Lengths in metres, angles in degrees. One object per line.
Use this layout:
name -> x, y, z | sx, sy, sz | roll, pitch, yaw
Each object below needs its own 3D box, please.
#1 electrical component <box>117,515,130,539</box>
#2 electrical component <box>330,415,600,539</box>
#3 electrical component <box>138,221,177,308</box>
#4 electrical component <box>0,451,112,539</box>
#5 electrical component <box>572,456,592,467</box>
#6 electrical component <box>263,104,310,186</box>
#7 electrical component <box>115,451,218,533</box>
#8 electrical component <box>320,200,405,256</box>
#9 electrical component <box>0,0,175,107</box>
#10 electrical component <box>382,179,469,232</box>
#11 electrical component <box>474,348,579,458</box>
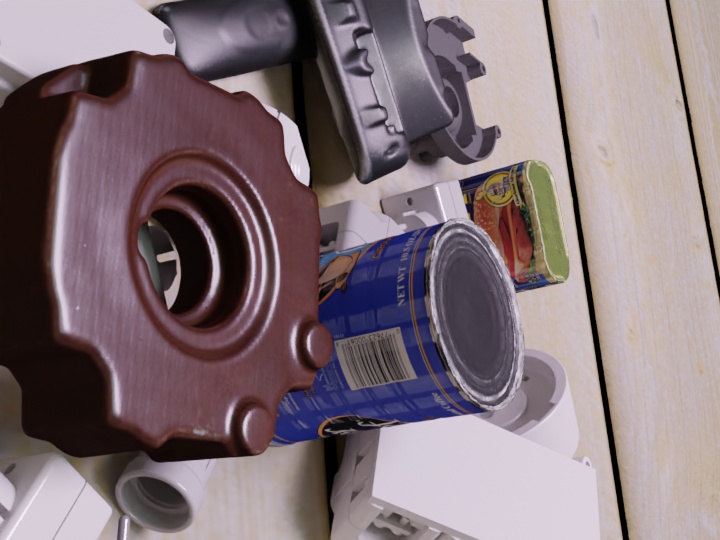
electrical component -> -0.107, 0.140, 0.443 | 0.047, 0.066, 0.076 | 30, 54, -50
electrical component -> 0.064, 0.143, 0.646 | 0.150, 0.061, 0.089 | 25, 40, -13
electrical component -> -0.112, -0.001, 0.504 | 0.076, 0.047, 0.083 | -21, 100, -59
electrical component -> -0.147, 0.097, 0.414 | 0.076, 0.047, 0.065 | 57, 37, -28
electrical component -> 0.151, 0.159, 0.847 | 0.048, 0.062, 0.048 | 29, 54, -50
electrical component -> -0.066, -0.047, 0.571 | 0.080, 0.080, 0.051 | 51, 34, -35
electrical component -> -0.090, 0.096, 0.515 | 0.040, 0.040, 0.046 | 60, 29, -24
electrical component -> 0.000, 0.000, 0.684 | 0.089, 0.050, 0.055 | 43, 44, -41
electrical component -> -0.143, -0.096, 0.489 | 0.113, 0.057, 0.078 | 31, 53, -49
electrical component -> 0.042, -0.024, 0.763 | 0.077, 0.047, 0.065 | -18, 93, -58
electrical component -> 0.100, 0.111, 0.748 | 0.060, 0.108, 0.108 | 66, 32, -26
